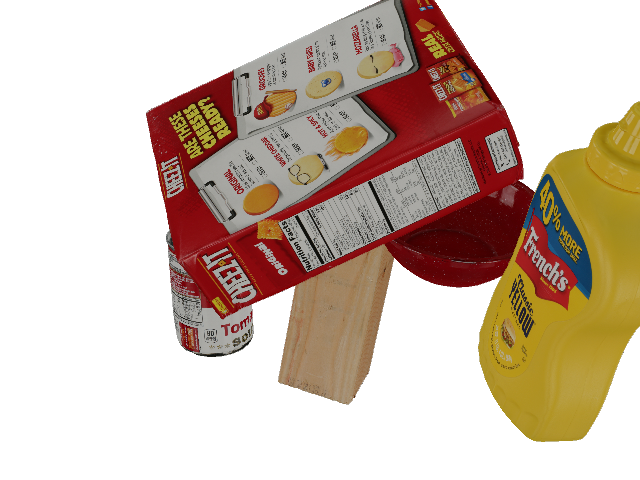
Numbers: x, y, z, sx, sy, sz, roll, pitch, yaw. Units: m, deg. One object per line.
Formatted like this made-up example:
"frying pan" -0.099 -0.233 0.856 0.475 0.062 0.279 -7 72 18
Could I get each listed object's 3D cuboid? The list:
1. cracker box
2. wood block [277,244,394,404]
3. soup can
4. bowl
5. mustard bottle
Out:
"cracker box" 0.004 -0.062 0.698 0.214 0.072 0.164 -25 42 5
"wood block" 0.022 0.065 1.199 0.090 0.206 0.090 16 23 12
"soup can" -0.093 0.039 0.904 0.068 0.102 0.068 -1 28 1
"bowl" 0.118 -0.007 0.942 0.162 0.055 0.162 3 35 -2
"mustard bottle" 0.136 0.011 0.551 0.058 0.192 0.096 2 42 -13
